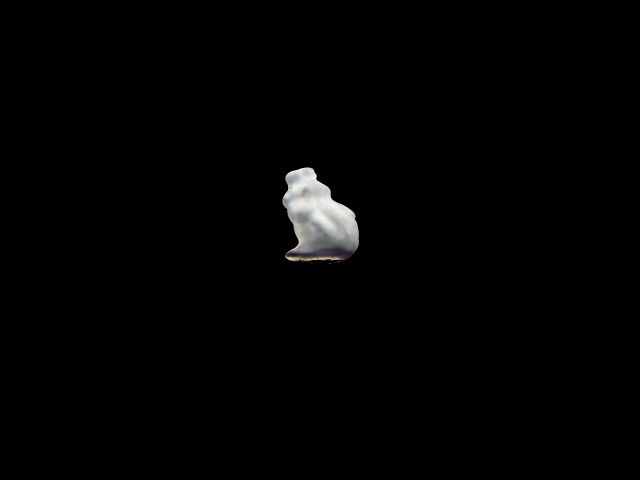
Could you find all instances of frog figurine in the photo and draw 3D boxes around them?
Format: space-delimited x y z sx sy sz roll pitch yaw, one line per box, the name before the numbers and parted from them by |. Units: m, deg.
frog figurine | 0.003 -0.043 0.850 0.137 0.160 0.122 6 -10 -39
